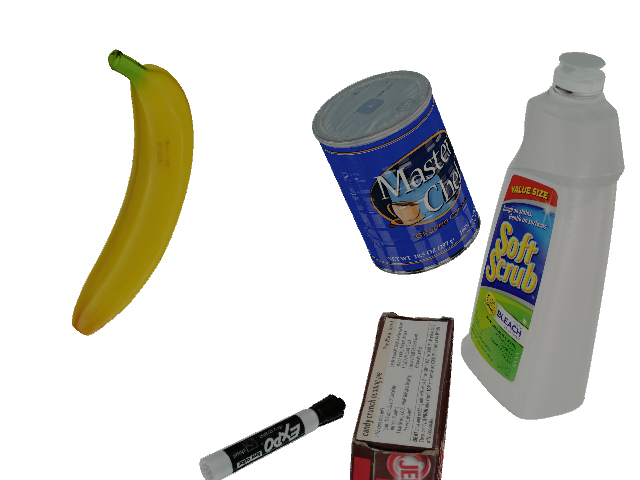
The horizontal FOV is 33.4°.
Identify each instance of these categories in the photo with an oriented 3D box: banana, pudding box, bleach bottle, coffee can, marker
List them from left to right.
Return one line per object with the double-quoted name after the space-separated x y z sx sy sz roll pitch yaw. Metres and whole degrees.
-0.115 -0.030 0.667 0.069 0.198 0.037 -7 34 -33 "banana"
-0.031 0.138 0.754 0.120 0.020 0.020 -21 12 -34 "marker"
0.066 -0.057 0.902 0.103 0.140 0.103 -18 32 12 "coffee can"
0.035 0.096 0.468 0.039 0.090 0.113 6 25 6 "pudding box"
0.152 -0.006 0.719 0.068 0.251 0.103 -9 32 -19 "bleach bottle"
